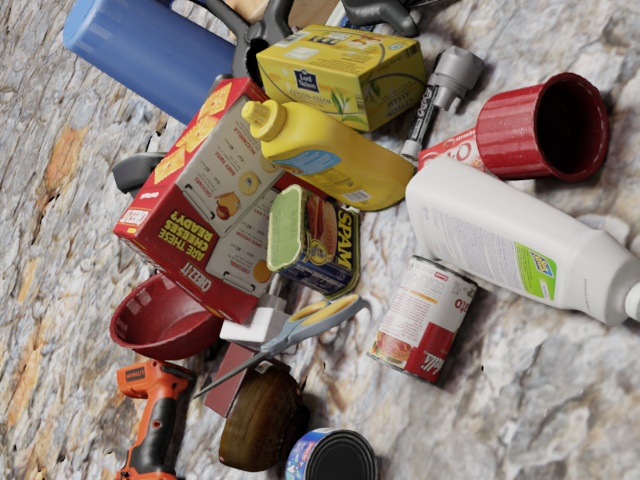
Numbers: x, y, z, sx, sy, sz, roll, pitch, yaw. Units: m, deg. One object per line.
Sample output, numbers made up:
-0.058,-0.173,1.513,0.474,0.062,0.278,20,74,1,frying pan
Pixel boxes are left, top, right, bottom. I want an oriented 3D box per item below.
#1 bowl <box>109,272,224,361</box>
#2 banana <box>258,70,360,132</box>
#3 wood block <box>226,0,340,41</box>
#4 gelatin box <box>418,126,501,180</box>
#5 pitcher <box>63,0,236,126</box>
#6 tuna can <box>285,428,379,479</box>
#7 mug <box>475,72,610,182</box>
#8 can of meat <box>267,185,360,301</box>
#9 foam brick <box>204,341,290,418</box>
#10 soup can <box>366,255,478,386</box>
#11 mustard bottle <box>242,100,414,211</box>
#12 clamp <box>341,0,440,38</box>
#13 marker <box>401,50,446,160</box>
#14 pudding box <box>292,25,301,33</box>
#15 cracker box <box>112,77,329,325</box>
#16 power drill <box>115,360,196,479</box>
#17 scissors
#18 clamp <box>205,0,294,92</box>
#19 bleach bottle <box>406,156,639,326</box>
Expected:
-0.164,0.092,1.260,0.162,0.055,0.162,-19,31,11,bowl
-0.025,-0.153,1.254,0.198,0.037,0.069,39,88,32,banana
-0.018,-0.328,1.339,0.206,0.090,0.091,-38,44,31,wood block
0.133,-0.064,1.034,0.089,0.030,0.073,-22,53,43,gelatin box
-0.201,-0.249,1.391,0.145,0.242,0.149,-41,35,32,pitcher
0.010,0.214,0.971,0.034,0.086,0.086,-6,64,52,tuna can
0.198,-0.101,0.936,0.117,0.093,0.082,-43,21,-26,mug
-0.007,0.001,1.126,0.058,0.083,0.102,-29,48,39,can of meat
-0.079,0.157,1.148,0.051,0.052,0.078,19,85,55,foam brick
0.093,0.073,0.969,0.069,0.068,0.102,21,85,55,soup can
-0.001,-0.091,1.081,0.096,0.191,0.058,-9,62,49,mustard bottle
0.079,-0.254,1.159,0.172,0.039,0.120,4,35,44,clamp
0.113,-0.142,1.117,0.020,0.020,0.121,10,78,54,marker
-0.042,-0.198,1.331,0.114,0.039,0.090,-49,39,21,pudding box
-0.097,-0.043,1.156,0.072,0.164,0.213,8,60,56,cracker box
-0.220,0.244,1.272,0.185,0.057,0.187,-18,58,41,power drill
-0.048,0.104,1.075,0.201,0.016,0.096,-27,10,-16,scissors
-0.076,-0.242,1.268,0.165,0.036,0.210,-14,68,38,clamp
0.180,0.012,0.887,0.068,0.102,0.251,-39,40,-18,bleach bottle
